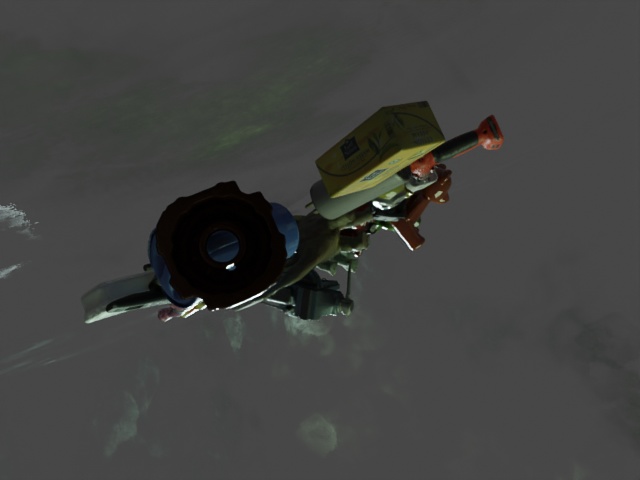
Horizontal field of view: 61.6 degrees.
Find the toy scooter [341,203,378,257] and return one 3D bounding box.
[{"bbox_3d":[0.097,-0.031,1.394,0.075,0.135,0.184,-18,171,-30],"label":"toy scooter"}]

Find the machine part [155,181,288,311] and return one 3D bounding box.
[{"bbox_3d":[-0.134,0.009,0.741,0.179,0.179,0.056,-22,175,-9],"label":"machine part"}]

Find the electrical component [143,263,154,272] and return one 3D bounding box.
[{"bbox_3d":[-0.306,0.042,1.087,0.063,0.021,0.094,-26,175,36],"label":"electrical component"}]

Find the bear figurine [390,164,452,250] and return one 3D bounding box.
[{"bbox_3d":[0.266,-0.090,1.347,0.196,0.132,0.120,-38,-164,8],"label":"bear figurine"}]

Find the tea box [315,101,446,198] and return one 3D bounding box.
[{"bbox_3d":[0.083,-0.128,0.779,0.098,0.068,0.170,-19,174,-36],"label":"tea box"}]

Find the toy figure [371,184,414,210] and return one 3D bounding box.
[{"bbox_3d":[0.133,-0.108,1.111,0.082,0.089,0.180,-37,-179,9],"label":"toy figure"}]

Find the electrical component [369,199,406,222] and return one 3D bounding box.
[{"bbox_3d":[0.152,-0.071,1.269,0.075,0.047,0.119,6,174,-11],"label":"electrical component"}]

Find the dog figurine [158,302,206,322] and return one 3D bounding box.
[{"bbox_3d":[-0.309,0.110,1.299,0.219,0.108,0.191,-31,167,39],"label":"dog figurine"}]

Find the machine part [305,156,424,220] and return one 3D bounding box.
[{"bbox_3d":[0.068,-0.101,0.934,0.243,0.079,0.079,-26,173,36],"label":"machine part"}]

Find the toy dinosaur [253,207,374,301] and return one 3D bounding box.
[{"bbox_3d":[-0.002,-0.003,1.123,0.199,0.105,0.471,-20,-167,22],"label":"toy dinosaur"}]

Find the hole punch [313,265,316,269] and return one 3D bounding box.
[{"bbox_3d":[-0.043,0.018,1.304,0.116,0.142,0.092,-54,-171,-24],"label":"hole punch"}]

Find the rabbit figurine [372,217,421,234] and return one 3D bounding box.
[{"bbox_3d":[0.169,-0.058,1.490,0.159,0.121,0.170,-9,164,-44],"label":"rabbit figurine"}]

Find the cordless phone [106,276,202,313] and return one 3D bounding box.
[{"bbox_3d":[-0.319,0.100,1.063,0.184,0.088,0.147,-12,170,-43],"label":"cordless phone"}]

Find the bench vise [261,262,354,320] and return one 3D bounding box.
[{"bbox_3d":[-0.011,0.111,1.171,0.224,0.128,0.240,-3,-179,23],"label":"bench vise"}]

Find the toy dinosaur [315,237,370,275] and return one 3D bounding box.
[{"bbox_3d":[0.003,0.018,1.547,0.192,0.131,0.404,17,-176,37],"label":"toy dinosaur"}]
